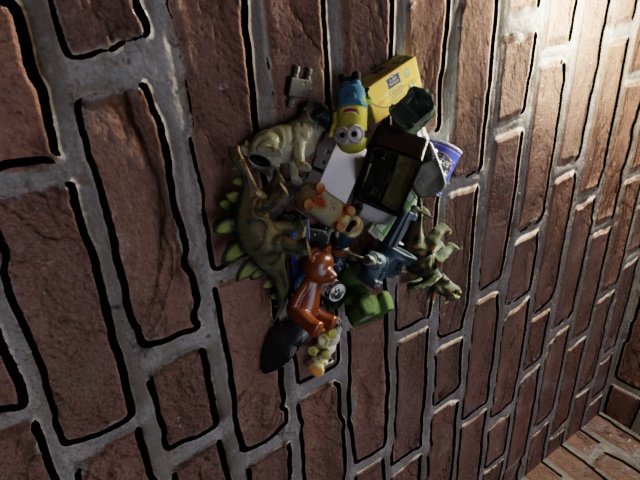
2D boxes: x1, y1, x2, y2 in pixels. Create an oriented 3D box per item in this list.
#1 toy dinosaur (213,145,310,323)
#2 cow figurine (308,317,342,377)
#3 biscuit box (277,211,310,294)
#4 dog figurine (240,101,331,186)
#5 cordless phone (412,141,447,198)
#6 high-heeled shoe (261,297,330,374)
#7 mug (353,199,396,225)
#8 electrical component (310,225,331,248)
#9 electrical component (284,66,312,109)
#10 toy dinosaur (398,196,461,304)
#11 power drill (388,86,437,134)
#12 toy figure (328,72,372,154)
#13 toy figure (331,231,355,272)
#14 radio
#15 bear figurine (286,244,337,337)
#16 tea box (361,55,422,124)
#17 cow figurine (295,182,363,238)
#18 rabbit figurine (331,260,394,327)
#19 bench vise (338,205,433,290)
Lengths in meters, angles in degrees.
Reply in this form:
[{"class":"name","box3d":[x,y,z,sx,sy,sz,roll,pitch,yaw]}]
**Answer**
[{"class":"toy dinosaur","box3d":[-0.128,0.003,1.218,0.199,0.105,0.470,-18,121,4]},{"class":"cow figurine","box3d":[0.014,0.302,1.532,0.098,0.068,0.167,-23,133,-68]},{"class":"biscuit box","box3d":[-0.062,0.033,1.345,0.059,0.063,0.202,-20,122,-28]},{"class":"dog figurine","box3d":[-0.073,-0.242,1.201,0.172,0.121,0.190,23,67,-21]},{"class":"cordless phone","box3d":[0.280,-0.185,1.367,0.089,0.184,0.146,-21,94,-1]},{"class":"high-heeled shoe","box3d":[-0.067,0.255,1.465,0.248,0.086,0.145,-52,166,17]},{"class":"mug","box3d":[0.147,-0.095,1.438,0.107,0.081,0.109,3,116,-32]},{"class":"electrical component","box3d":[-0.003,-0.006,1.389,0.078,0.045,0.102,4,108,-10]},{"class":"electrical component","box3d":[-0.047,-0.340,1.203,0.063,0.021,0.094,-2,112,-39]},{"class":"toy dinosaur","box3d":[0.300,0.036,1.598,0.192,0.131,0.404,-49,129,-11]},{"class":"power drill","box3d":[0.202,-0.277,1.327,0.232,0.086,0.207,-42,168,-5]},{"class":"toy figure","box3d":[0.076,-0.288,1.233,0.089,0.082,0.180,12,75,-50]},{"class":"toy figure","box3d":[0.062,0.011,1.436,0.064,0.058,0.154,15,109,-3]},{"class":"radio","box3d":[0.167,-0.165,1.302,0.229,0.131,0.073,104,11,-56]},{"class":"bear figurine","box3d":[-0.001,0.116,1.310,0.195,0.132,0.120,-63,158,12]},{"class":"tea box","box3d":[0.166,-0.373,1.326,0.169,0.068,0.098,-38,129,-17]},{"class":"cow figurine","box3d":[0.022,-0.064,1.256,0.194,0.127,0.085,33,87,-29]},{"class":"rabbit figurine","box3d":[0.105,0.144,1.487,0.121,0.170,0.159,-7,156,-34]},{"class":"bench vise","box3d":[0.189,0.012,1.419,0.223,0.129,0.240,19,101,-49]}]
